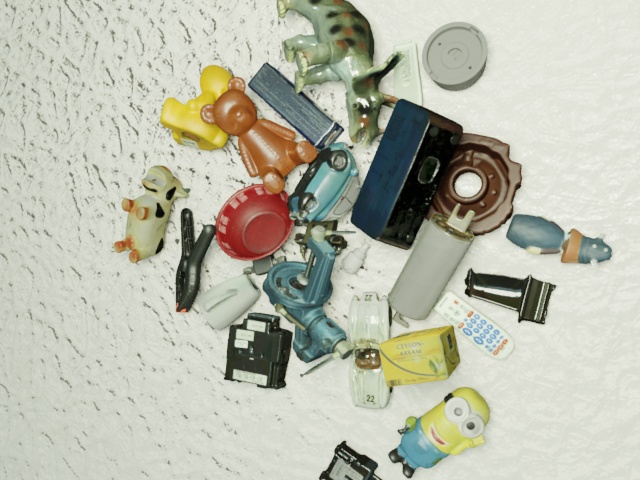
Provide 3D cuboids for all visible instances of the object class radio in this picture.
[{"bbox_3d":[0.138,-0.106,0.887,0.229,0.073,0.131,-69,24,15],"label":"radio"}]

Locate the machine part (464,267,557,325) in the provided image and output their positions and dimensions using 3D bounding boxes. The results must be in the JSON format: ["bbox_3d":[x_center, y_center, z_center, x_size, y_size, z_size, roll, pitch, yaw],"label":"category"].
[{"bbox_3d":[0.305,0.087,0.880,0.139,0.039,0.084,17,97,19],"label":"machine part"}]

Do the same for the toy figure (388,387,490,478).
[{"bbox_3d":[0.195,0.310,0.880,0.082,0.089,0.180,40,111,-9],"label":"toy figure"}]

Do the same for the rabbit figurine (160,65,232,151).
[{"bbox_3d":[-0.217,-0.273,1.071,0.163,0.121,0.173,10,70,18],"label":"rabbit figurine"}]

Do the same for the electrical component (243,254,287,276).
[{"bbox_3d":[-0.112,0.034,1.049,0.094,0.021,0.063,-17,79,19],"label":"electrical component"}]

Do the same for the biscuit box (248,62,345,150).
[{"bbox_3d":[-0.047,-0.256,1.030,0.203,0.059,0.063,45,102,18],"label":"biscuit box"}]

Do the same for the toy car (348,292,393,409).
[{"bbox_3d":[0.089,0.192,0.942,0.074,0.056,0.201,-2,85,20],"label":"toy car"}]

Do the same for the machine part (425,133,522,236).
[{"bbox_3d":[0.250,-0.093,0.907,0.180,0.056,0.179,-2,84,21],"label":"machine part"}]

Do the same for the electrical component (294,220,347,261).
[{"bbox_3d":[-0.001,-0.004,1.001,0.102,0.045,0.078,-3,56,18],"label":"electrical component"}]

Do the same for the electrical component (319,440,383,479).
[{"bbox_3d":[0.067,0.416,0.936,0.119,0.047,0.074,33,98,21],"label":"electrical component"}]

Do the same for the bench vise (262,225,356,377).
[{"bbox_3d":[-0.013,0.091,0.930,0.224,0.129,0.240,50,135,41],"label":"bench vise"}]

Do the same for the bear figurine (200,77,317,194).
[{"bbox_3d":[-0.116,-0.194,0.978,0.120,0.132,0.195,-42,112,-4],"label":"bear figurine"}]

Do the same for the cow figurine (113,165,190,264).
[{"bbox_3d":[-0.340,-0.058,1.103,0.086,0.127,0.194,24,108,21],"label":"cow figurine"}]

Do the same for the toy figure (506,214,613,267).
[{"bbox_3d":[0.378,0.001,0.851,0.155,0.058,0.064,21,98,16],"label":"toy figure"}]

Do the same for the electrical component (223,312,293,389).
[{"bbox_3d":[-0.115,0.206,1.017,0.115,0.058,0.134,8,88,19],"label":"electrical component"}]

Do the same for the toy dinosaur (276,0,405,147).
[{"bbox_3d":[0.031,-0.365,0.978,0.192,0.131,0.405,-9,61,-9],"label":"toy dinosaur"}]

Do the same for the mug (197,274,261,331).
[{"bbox_3d":[-0.174,0.109,1.026,0.107,0.109,0.081,-34,70,1],"label":"mug"}]

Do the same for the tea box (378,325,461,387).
[{"bbox_3d":[0.163,0.181,0.855,0.098,0.169,0.068,-13,83,17],"label":"tea box"}]

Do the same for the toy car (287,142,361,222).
[{"bbox_3d":[0.019,-0.089,0.960,0.103,0.109,0.161,34,78,-20],"label":"toy car"}]

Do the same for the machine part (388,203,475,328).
[{"bbox_3d":[0.179,0.046,0.881,0.079,0.079,0.243,35,121,19],"label":"machine part"}]
